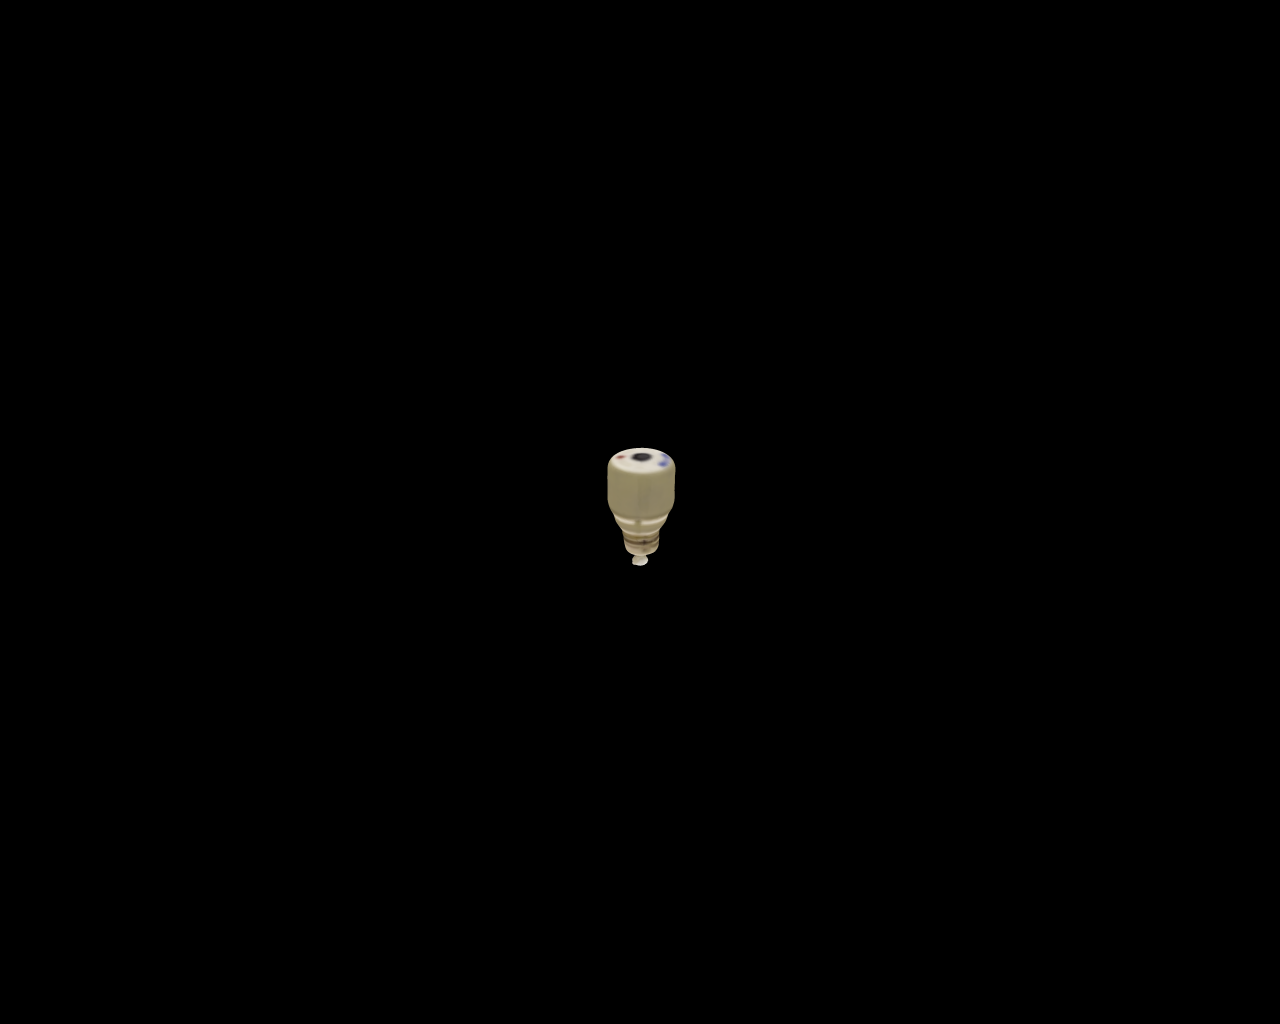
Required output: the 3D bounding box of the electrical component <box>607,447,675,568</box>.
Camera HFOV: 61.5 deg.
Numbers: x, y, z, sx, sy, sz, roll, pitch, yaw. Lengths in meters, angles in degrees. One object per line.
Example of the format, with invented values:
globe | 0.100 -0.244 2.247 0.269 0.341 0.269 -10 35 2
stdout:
electrical component | 0.001 -0.003 0.650 0.040 0.078 0.040 0 27 0
